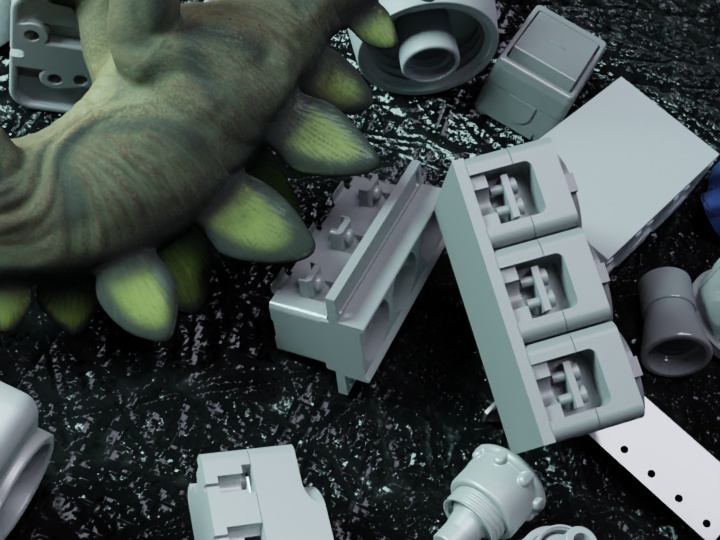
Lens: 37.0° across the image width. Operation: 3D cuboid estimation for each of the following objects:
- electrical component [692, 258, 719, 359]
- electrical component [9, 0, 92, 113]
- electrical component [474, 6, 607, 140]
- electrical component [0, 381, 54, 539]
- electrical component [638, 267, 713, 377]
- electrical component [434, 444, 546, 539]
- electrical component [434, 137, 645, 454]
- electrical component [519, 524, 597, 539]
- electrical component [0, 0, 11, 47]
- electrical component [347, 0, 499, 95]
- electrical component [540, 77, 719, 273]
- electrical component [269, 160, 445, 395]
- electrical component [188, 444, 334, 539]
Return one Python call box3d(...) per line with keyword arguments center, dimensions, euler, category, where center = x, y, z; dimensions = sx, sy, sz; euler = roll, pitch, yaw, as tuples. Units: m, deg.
box3d(center=(0.263, 0.023, 0.713), dimensions=(0.080, 0.051, 0.080), euler=(9, 53, -12), category="electrical component")
box3d(center=(-0.184, -0.151, 0.662), dimensions=(0.054, 0.095, 0.059), euler=(6, 53, -15), category="electrical component")
box3d(center=(0.137, -0.149, 0.792), dimensions=(0.062, 0.061, 0.096), euler=(31, 51, 5), category="electrical component")
box3d(center=(-0.179, 0.088, 0.488), dimensions=(0.059, 0.095, 0.053), euler=(25, 51, 0), category="electrical component")
box3d(center=(0.200, 0.031, 0.695), dimensions=(0.044, 0.044, 0.065), euler=(13, 47, -9), category="electrical component")
box3d(center=(0.065, 0.127, 0.575), dimensions=(0.048, 0.048, 0.062), euler=(42, 60, 14), category="electrical component")
box3d(center=(0.095, 0.016, 0.576), dimensions=(0.062, 0.089, 0.150), euler=(-15, 78, -6), category="electrical component")
box3d(center=(0.102, 0.152, 0.557), dimensions=(0.048, 0.062, 0.048), euler=(9, 53, -12), category="electrical component")
box3d(center=(-0.289, -0.232, 0.681), dimensions=(0.186, 0.105, 0.060), euler=(34, 52, 7), category="electrical component")
box3d(center=(0.045, -0.165, 0.747), dimensions=(0.108, 0.108, 0.060), euler=(1, 61, -18), category="electrical component")
box3d(center=(0.159, -0.054, 0.728), dimensions=(0.089, 0.061, 0.150), euler=(43, 53, 14), category="electrical component")
box3d(center=(0.000, 0.000, 0.633), dimensions=(0.063, 0.078, 0.121), euler=(15, 48, 20), category="electrical component")
box3d(center=(-0.047, 0.136, 0.526), dimensions=(0.056, 0.050, 0.089), euler=(-3, 56, -20), category="electrical component")
